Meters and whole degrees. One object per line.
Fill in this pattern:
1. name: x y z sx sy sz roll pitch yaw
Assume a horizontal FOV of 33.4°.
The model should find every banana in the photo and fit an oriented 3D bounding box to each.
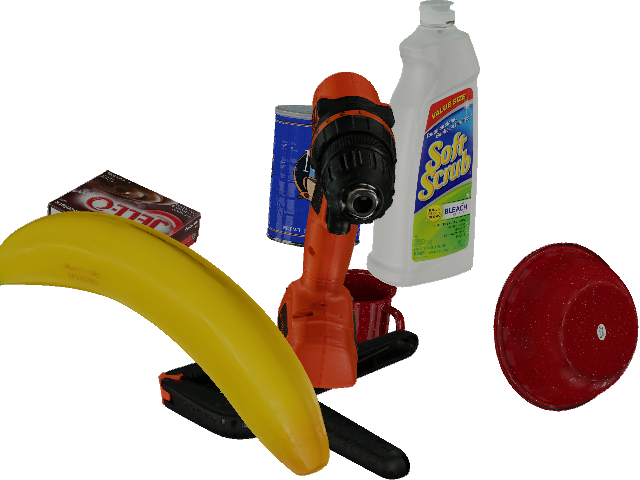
1. banana: -0.073 0.033 0.481 0.198 0.070 0.037 23 13 20

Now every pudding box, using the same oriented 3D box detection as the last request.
1. pudding box: -0.182 -0.016 0.991 0.114 0.039 0.089 22 32 18

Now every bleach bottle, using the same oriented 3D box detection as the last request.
1. bleach bottle: 0.095 -0.089 0.970 0.102 0.251 0.068 -12 24 -28

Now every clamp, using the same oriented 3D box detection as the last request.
1. clamp: -0.021 0.116 0.844 0.210 0.036 0.164 5 30 13

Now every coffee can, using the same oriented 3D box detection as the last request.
1. coffee can: -0.003 -0.070 1.148 0.103 0.140 0.103 4 12 -1

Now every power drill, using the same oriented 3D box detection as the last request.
1. power drill: 0.011 0.000 0.695 0.057 0.188 0.184 8 26 -4

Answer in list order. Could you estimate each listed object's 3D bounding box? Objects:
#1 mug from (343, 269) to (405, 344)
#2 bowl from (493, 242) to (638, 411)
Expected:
1. mug: 0.056 0.096 1.342 0.117 0.081 0.093 20 29 32
2. bowl: 0.243 0.083 0.997 0.161 0.162 0.055 0 1 -27
